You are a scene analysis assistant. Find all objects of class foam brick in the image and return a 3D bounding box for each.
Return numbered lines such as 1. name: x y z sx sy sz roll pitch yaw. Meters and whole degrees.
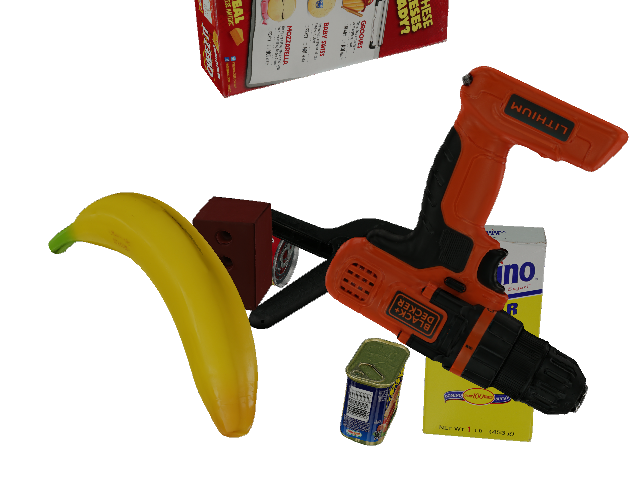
1. foam brick: -0.071 0.010 0.875 0.053 0.078 0.051 5 22 13

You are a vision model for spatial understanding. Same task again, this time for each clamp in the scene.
1. clamp: 0.017 0.025 1.073 0.210 0.164 0.036 2 -44 -3

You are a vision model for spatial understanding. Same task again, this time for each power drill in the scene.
1. power drill: 0.117 -0.001 0.677 0.184 0.188 0.057 29 12 9

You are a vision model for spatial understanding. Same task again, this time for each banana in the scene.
1. banana: -0.083 0.024 0.589 0.037 0.070 0.198 6 25 -46

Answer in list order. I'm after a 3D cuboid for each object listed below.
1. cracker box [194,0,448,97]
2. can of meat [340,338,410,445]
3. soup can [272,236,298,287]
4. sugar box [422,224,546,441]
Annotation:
1. cracker box: 0.000 -0.227 0.890 0.213 0.164 0.072 -18 42 -17
2. can of meat: 0.061 0.173 1.221 0.057 0.084 0.102 14 24 14
3. soup can: -0.085 0.011 1.261 0.102 0.068 0.068 14 5 19
4. sugar box: 0.133 0.076 0.880 0.093 0.176 0.048 2 20 8
